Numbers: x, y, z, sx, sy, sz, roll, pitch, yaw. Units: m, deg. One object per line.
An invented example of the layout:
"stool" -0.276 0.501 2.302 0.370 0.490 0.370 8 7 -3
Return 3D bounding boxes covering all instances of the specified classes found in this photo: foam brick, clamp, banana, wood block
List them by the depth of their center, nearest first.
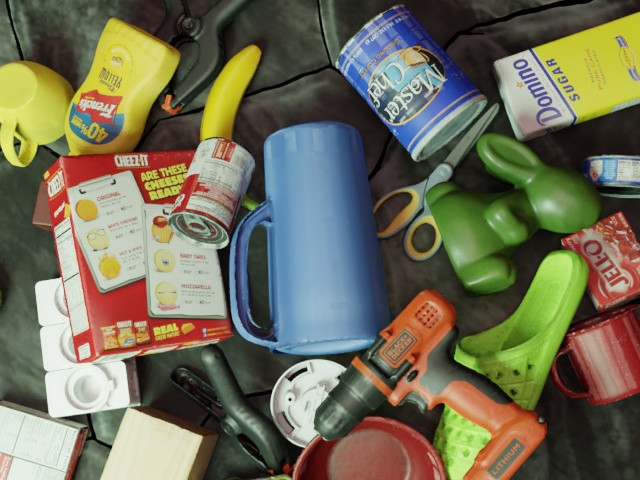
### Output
"wood block" -0.192 0.290 1.140 0.090 0.091 0.206 19 85 8
"clamp" -0.096 0.190 1.156 0.039 0.120 0.171 -37 98 -28
"foam brick" -0.278 -0.034 1.212 0.078 0.051 0.053 9 82 7
"banana" -0.102 -0.127 1.218 0.069 0.037 0.198 1 83 -13
"clamp" -0.136 -0.247 1.232 0.165 0.036 0.210 8 85 14

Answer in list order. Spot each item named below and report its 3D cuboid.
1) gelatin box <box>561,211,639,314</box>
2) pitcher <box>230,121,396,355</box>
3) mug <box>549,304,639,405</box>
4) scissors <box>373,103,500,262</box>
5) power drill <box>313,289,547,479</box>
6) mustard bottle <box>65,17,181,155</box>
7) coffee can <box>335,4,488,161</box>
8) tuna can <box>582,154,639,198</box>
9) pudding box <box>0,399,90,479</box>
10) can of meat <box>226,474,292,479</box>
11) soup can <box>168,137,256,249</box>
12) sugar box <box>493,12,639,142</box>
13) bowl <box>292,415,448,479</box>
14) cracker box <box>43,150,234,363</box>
"gelatin box" 0.313 0.024 1.151 0.073 0.030 0.089 -26 67 1
"pitcher" -0.008 0.001 1.142 0.145 0.149 0.243 -11 77 25
"mug" 0.294 0.125 1.115 0.117 0.093 0.081 -21 86 -17
"scissors" 0.144 -0.055 1.187 0.202 0.016 0.096 -36 85 5
"power drill" 0.111 0.170 1.042 0.188 0.057 0.184 42 90 8
"mustard bottle" -0.238 -0.148 1.209 0.096 0.058 0.192 31 99 24
"coffee can" 0.100 -0.172 1.169 0.103 0.103 0.140 -39 80 -1
"tuna can" 0.324 -0.067 1.143 0.086 0.086 0.034 5 85 6
"pudding box" -0.324 0.236 1.187 0.113 0.039 0.090 16 83 5
"can of meat" -0.064 0.300 1.124 0.084 0.057 0.102 -19 78 44
"soup can" -0.114 -0.051 1.139 0.068 0.068 0.102 14 61 7
"sugar box" 0.290 -0.180 1.182 0.176 0.048 0.093 -19 81 1
"bowl" 0.051 0.249 1.116 0.162 0.055 0.162 0 104 1
"cracker box" -0.196 0.016 1.150 0.163 0.072 0.214 -6 79 -35
